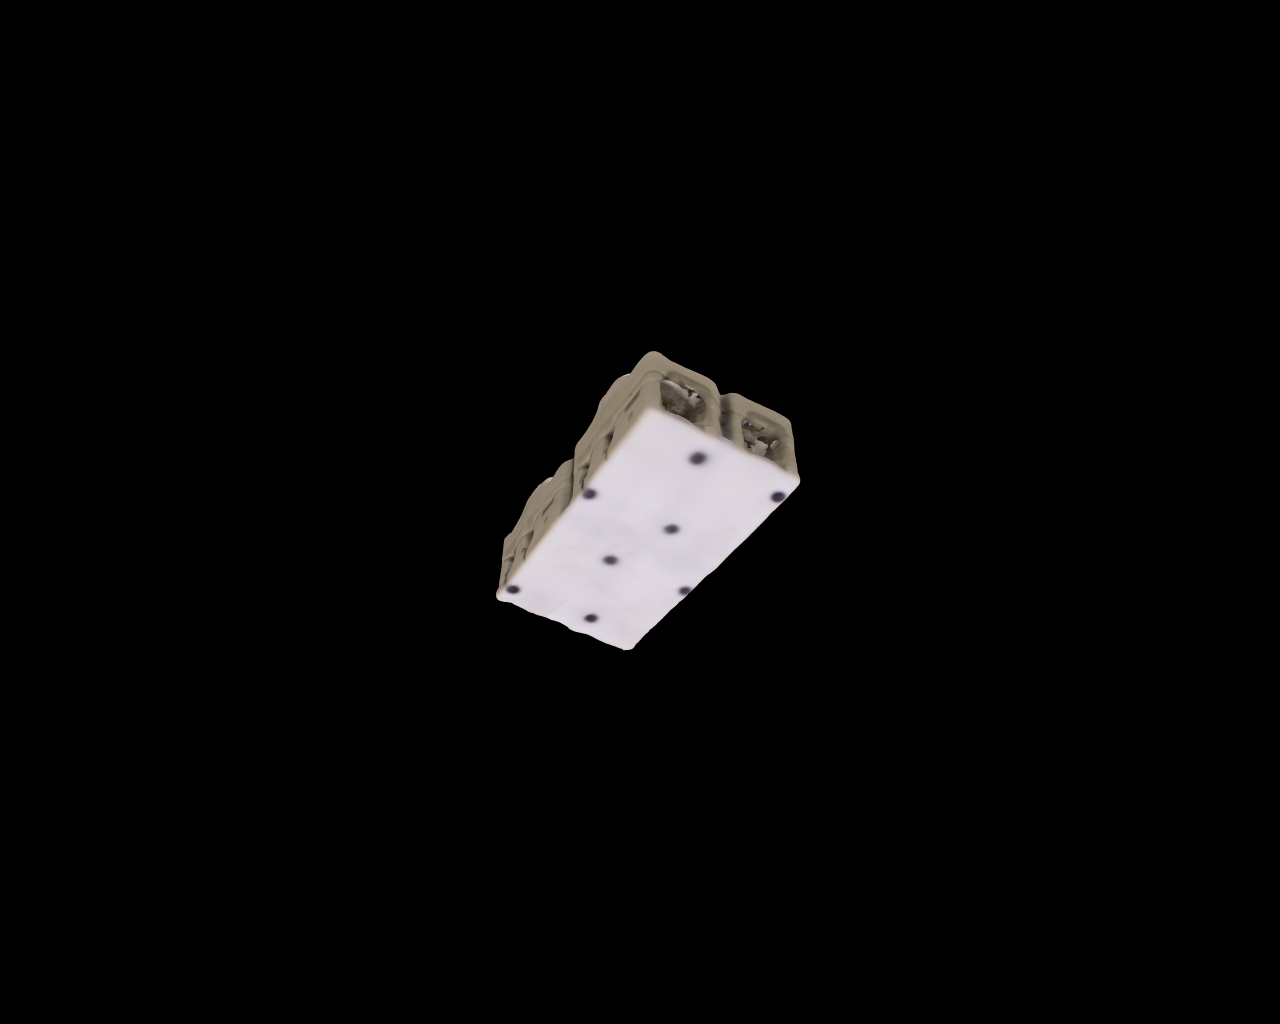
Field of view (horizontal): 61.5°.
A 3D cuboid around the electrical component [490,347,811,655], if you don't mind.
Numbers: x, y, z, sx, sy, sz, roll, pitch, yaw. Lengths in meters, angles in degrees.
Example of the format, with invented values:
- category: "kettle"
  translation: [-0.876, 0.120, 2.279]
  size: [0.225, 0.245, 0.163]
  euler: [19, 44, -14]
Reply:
- category: "electrical component"
  translation: [0.001, -0.003, 0.650]
  size: [0.105, 0.060, 0.186]
  euler: [24, -50, -22]
